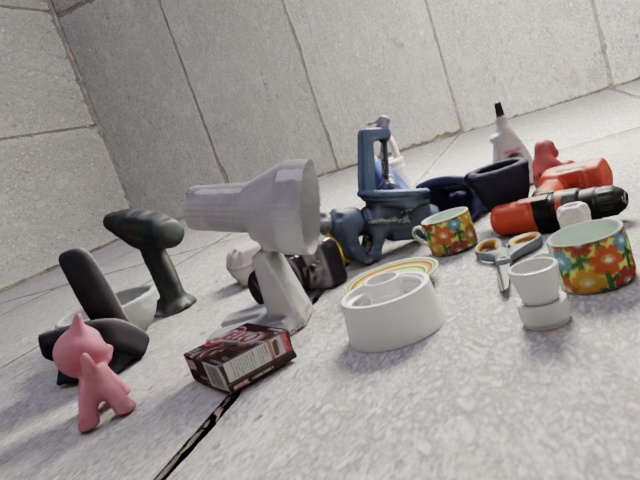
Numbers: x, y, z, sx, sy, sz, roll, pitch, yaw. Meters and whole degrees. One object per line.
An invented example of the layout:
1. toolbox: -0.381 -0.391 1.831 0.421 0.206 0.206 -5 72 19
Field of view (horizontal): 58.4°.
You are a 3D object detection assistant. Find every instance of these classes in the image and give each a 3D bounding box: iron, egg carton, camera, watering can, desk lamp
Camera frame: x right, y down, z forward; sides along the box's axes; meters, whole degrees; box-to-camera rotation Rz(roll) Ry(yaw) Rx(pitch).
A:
1. iron: 0.140 -0.095 1.137 0.118 0.141 0.258 -18 10 2
2. egg carton: -0.106 0.033 1.105 0.150 0.069 0.107 -22 11 -17
3. camera: -0.055 0.041 0.882 0.142 0.101 0.137 -7 15 47
4. watering can: 0.145 -0.158 1.306 0.100 0.194 0.173 -16 11 15
5. desk lamp: -0.077 0.015 0.740 0.203 0.214 0.118 -16 11 15

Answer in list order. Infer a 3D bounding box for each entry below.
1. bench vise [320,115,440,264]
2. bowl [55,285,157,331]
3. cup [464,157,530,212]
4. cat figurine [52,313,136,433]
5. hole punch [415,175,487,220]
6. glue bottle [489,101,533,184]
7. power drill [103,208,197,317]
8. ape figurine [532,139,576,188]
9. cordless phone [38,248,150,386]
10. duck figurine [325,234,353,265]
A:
1. bench vise: 0.089 -0.082 0.936 0.208 0.220 0.121 -25 12 -32
2. bowl: -0.342 0.139 0.952 0.167 0.075 0.167 -18 10 4
3. cup: 0.277 -0.070 0.893 0.092 0.095 0.117 -24 12 -28
4. cat figurine: -0.273 0.146 0.672 0.067 0.118 0.127 -23 11 -23
5. hole punch: 0.237 -0.079 1.020 0.108 0.091 0.101 -8 15 45
6. glue bottle: 0.365 -0.184 1.114 0.078 0.173 0.037 -20 11 -4
7. power drill: -0.318 0.036 1.074 0.228 0.208 0.076 -8 15 45
8. ape figurine: 0.404 -0.134 1.008 0.076 0.092 0.077 -22 11 -16
9. cordless phone: -0.344 0.105 0.824 0.147 0.185 0.094 -15 11 18
10. duck figurine: 0.009 0.004 1.007 0.104 0.086 0.078 -14 12 25
